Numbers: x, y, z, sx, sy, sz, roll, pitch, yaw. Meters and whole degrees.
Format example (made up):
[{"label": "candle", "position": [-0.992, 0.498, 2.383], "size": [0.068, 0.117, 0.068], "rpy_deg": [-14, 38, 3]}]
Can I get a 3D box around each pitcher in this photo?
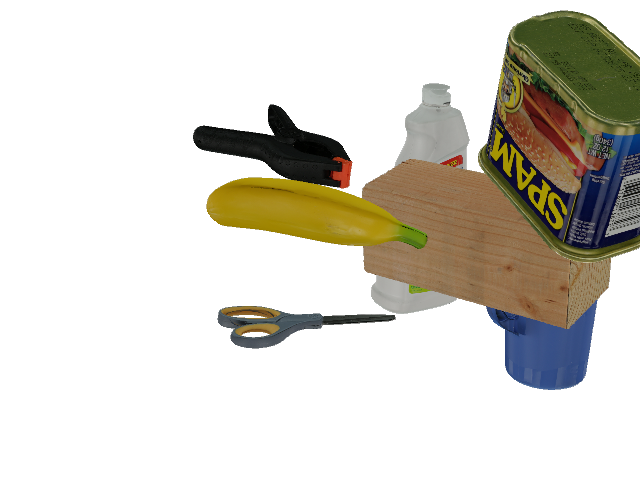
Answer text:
[{"label": "pitcher", "position": [0.293, 0.070, 1.395], "size": [0.149, 0.243, 0.144], "rpy_deg": [5, 21, 14]}]

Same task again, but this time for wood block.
[{"label": "wood block", "position": [0.147, -0.003, 0.963], "size": [0.206, 0.090, 0.090], "rpy_deg": [15, 30, 33]}]

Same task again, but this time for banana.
[{"label": "banana", "position": [-0.023, -0.018, 0.762], "size": [0.198, 0.037, 0.069], "rpy_deg": [12, -21, 38]}]

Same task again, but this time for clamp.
[{"label": "clamp", "position": [-0.044, -0.092, 1.075], "size": [0.120, 0.039, 0.172], "rpy_deg": [-23, 36, -31]}]

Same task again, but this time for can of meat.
[{"label": "can of meat", "position": [0.128, -0.054, 0.537], "size": [0.057, 0.084, 0.102], "rpy_deg": [-15, 46, -19]}]

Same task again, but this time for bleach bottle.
[{"label": "bleach bottle", "position": [0.114, -0.048, 1.193], "size": [0.102, 0.251, 0.068], "rpy_deg": [-10, 24, -29]}]

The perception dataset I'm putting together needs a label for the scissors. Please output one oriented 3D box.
[{"label": "scissors", "position": [-0.016, 0.097, 1.186], "size": [0.202, 0.016, 0.096], "rpy_deg": [4, 21, 1]}]
